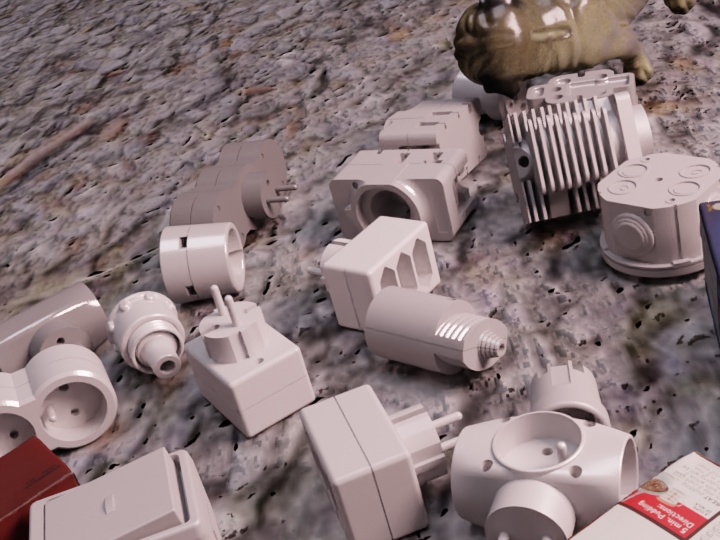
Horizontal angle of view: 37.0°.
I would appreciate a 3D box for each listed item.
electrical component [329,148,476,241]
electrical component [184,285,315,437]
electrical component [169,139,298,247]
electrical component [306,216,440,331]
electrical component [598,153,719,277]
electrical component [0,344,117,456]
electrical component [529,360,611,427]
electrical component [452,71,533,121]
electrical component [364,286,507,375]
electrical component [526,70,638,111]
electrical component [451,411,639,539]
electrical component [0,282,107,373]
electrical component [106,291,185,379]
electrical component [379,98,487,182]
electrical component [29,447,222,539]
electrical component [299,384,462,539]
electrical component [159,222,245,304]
[{"bbox_3d":[0.029,-0.052,0.775,0.089,0.050,0.055,2,33,29],"label":"electrical component"},{"bbox_3d":[-0.070,0.044,0.624,0.047,0.076,0.066,-28,31,-22],"label":"electrical component"},{"bbox_3d":[-0.085,-0.057,0.837,0.074,0.052,0.138,-3,31,22],"label":"electrical component"},{"bbox_3d":[0.000,0.000,0.699,0.077,0.047,0.066,10,37,38],"label":"electrical component"},{"bbox_3d":[0.187,-0.034,0.664,0.080,0.051,0.080,-12,29,7],"label":"electrical component"},{"bbox_3d":[-0.220,0.086,0.648,0.138,0.052,0.074,-23,29,-14],"label":"electrical component"},{"bbox_3d":[0.102,0.071,0.533,0.040,0.040,0.046,-9,23,11],"label":"electrical component"},{"bbox_3d":[0.113,-0.150,0.914,0.055,0.045,0.045,14,40,42],"label":"electrical component"},{"bbox_3d":[0.047,0.037,0.615,0.081,0.043,0.043,11,38,39],"label":"electrical component"},{"bbox_3d":[0.169,-0.111,0.805,0.078,0.057,0.058,-5,30,18],"label":"electrical component"},{"bbox_3d":[0.078,0.104,0.478,0.077,0.044,0.079,-1,32,25],"label":"electrical component"},{"bbox_3d":[-0.202,0.050,0.712,0.077,0.044,0.079,-31,32,-26],"label":"electrical component"},{"bbox_3d":[-0.132,0.046,0.686,0.048,0.048,0.062,-24,36,-16],"label":"electrical component"},{"bbox_3d":[0.054,-0.097,0.832,0.056,0.050,0.089,2,25,29],"label":"electrical component"},{"bbox_3d":[-0.116,0.133,0.505,0.096,0.061,0.061,-19,29,-7],"label":"electrical component"},{"bbox_3d":[0.019,0.090,0.530,0.077,0.047,0.065,-20,29,-9],"label":"electrical component"},{"bbox_3d":[-0.110,-0.006,0.758,0.047,0.055,0.055,-7,29,7],"label":"electrical component"}]
